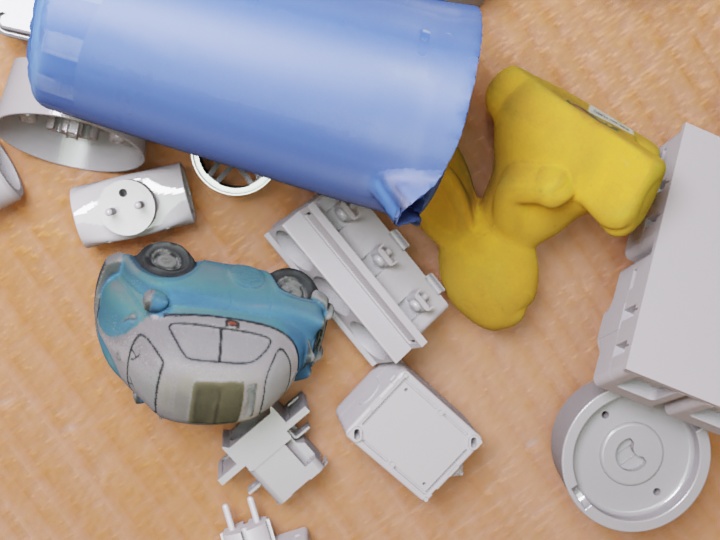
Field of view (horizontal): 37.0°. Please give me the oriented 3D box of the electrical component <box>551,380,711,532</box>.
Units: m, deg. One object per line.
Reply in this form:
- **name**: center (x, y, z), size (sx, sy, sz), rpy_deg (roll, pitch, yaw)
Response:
- **electrical component**: center (0.192, 0.129, 0.785), size (0.108, 0.060, 0.108), rpy_deg (-1, 96, -5)

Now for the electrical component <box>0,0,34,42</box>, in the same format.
- **electrical component**: center (-0.193, -0.203, 0.714), size (0.078, 0.057, 0.113), rpy_deg (12, 96, -6)

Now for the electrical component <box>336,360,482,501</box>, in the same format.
- **electrical component**: center (0.038, 0.114, 0.773), size (0.096, 0.061, 0.061), rpy_deg (42, 92, -16)

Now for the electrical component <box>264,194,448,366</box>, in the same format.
- **electrical component**: center (0.000, 0.000, 0.751), size (0.063, 0.079, 0.121), rpy_deg (-43, 99, -21)

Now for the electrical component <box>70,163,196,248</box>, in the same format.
- **electrical component**: center (-0.155, -0.043, 0.725), size (0.077, 0.079, 0.043), rpy_deg (-14, 97, -3)

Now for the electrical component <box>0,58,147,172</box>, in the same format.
- **electrical component**: center (-0.187, -0.102, 0.709), size (0.099, 0.099, 0.064), rpy_deg (12, 89, -6)

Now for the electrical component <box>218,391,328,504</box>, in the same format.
- **electrical component**: center (-0.061, 0.129, 0.773), size (0.081, 0.042, 0.063), rpy_deg (-40, 102, 1)

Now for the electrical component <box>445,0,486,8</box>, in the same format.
- **electrical component**: center (0.054, -0.224, 0.742), size (0.099, 0.064, 0.099), rpy_deg (1, 84, -10)

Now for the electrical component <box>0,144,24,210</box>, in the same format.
- **electrical component**: center (-0.293, -0.093, 0.721), size (0.074, 0.052, 0.138), rpy_deg (-27, 98, -1)

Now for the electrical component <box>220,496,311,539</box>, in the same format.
- **electrical component**: center (-0.078, 0.202, 0.778), size (0.083, 0.047, 0.075), rpy_deg (-17, 91, -3)

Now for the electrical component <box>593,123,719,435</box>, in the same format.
- **electrical component**: center (0.238, 0.008, 0.746), size (0.105, 0.060, 0.186), rpy_deg (22, 70, -7)
